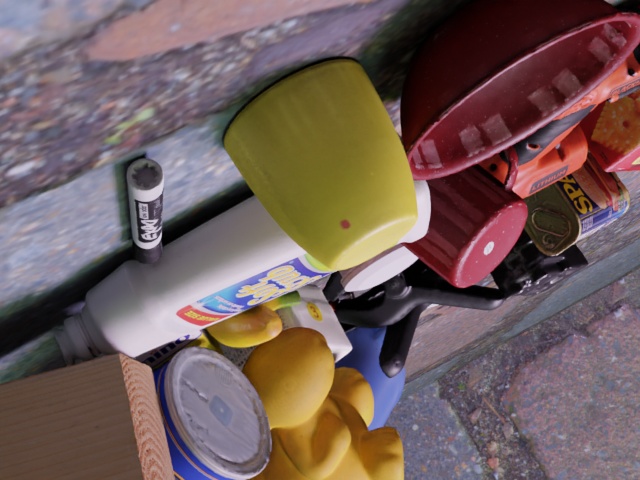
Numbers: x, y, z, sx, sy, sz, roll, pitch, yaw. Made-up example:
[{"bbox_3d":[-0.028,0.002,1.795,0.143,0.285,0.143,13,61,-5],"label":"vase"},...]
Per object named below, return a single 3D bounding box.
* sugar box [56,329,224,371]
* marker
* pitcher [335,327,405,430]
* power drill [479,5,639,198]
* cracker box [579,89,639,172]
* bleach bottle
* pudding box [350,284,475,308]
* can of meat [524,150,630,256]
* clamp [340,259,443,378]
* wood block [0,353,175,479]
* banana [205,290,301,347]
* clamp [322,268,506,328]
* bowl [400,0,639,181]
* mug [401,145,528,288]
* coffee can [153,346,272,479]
[{"bbox_3d":[-0.132,0.087,0.825,0.093,0.048,0.176,-29,168,-4],"label":"sugar box"},{"bbox_3d":[-0.097,-0.013,0.596,0.020,0.020,0.121,-26,166,-17],"label":"marker"},{"bbox_3d":[-0.002,0.185,1.107,0.145,0.149,0.242,1,-165,14],"label":"pitcher"},{"bbox_3d":[0.202,-0.108,0.805,0.184,0.057,0.188,-23,163,-22],"label":"power drill"},{"bbox_3d":[0.336,-0.143,0.918,0.214,0.072,0.163,-38,165,26],"label":"cracker box"},{"bbox_3d":[-0.052,0.015,0.700,0.250,0.068,0.102,-27,163,-5],"label":"bleach bottle"},{"bbox_3d":[0.102,0.056,1.154,0.114,0.039,0.090,-18,171,22],"label":"pudding box"},{"bbox_3d":[0.216,-0.047,0.951,0.083,0.102,0.058,-22,165,-38],"label":"can of meat"},{"bbox_3d":[0.085,0.056,1.046,0.209,0.036,0.165,-39,-155,-17],"label":"clamp"},{"bbox_3d":[-0.205,0.144,0.673,0.206,0.091,0.090,-15,166,1],"label":"wood block"},{"bbox_3d":[-0.056,0.053,0.807,0.069,0.037,0.198,-17,-176,4],"label":"banana"},{"bbox_3d":[0.079,0.040,0.964,0.172,0.120,0.039,-32,-176,23],"label":"clamp"},{"bbox_3d":[0.105,-0.101,0.623,0.162,0.055,0.162,-28,166,-8],"label":"bowl"},{"bbox_3d":[0.104,-0.028,0.786,0.093,0.082,0.117,-2,128,-56],"label":"mug"},{"bbox_3d":[-0.120,0.156,0.784,0.140,0.103,0.102,-35,166,24],"label":"coffee can"}]
